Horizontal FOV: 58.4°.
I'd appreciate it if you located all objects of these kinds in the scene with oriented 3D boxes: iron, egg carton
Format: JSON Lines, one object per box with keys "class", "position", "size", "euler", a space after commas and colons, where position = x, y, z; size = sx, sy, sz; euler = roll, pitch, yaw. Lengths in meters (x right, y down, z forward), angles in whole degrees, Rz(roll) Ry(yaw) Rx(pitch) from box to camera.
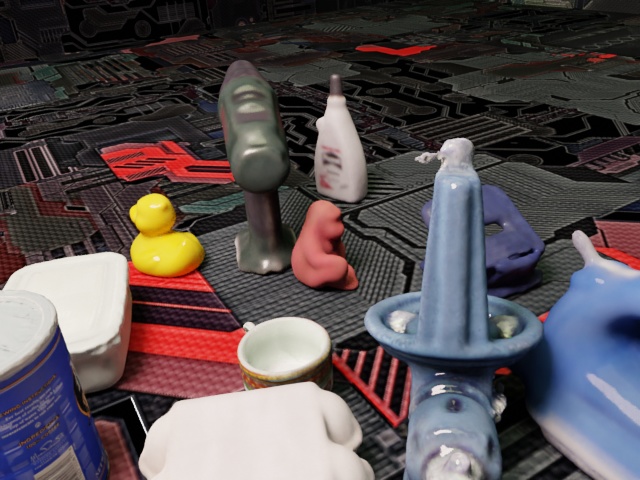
{"class": "iron", "position": [0.243, 0.098, 0.352], "size": [0.119, 0.141, 0.257], "euler": [-19, 32, -25]}
{"class": "egg carton", "position": [-0.042, 0.151, 0.371], "size": [0.150, 0.069, 0.107], "euler": [-8, 29, -6]}

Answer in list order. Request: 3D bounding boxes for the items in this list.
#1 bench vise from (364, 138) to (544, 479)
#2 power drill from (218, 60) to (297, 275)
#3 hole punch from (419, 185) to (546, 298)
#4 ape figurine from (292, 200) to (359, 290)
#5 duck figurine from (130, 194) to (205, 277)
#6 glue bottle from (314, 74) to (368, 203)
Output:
{"class": "bench vise", "position": [0.096, 0.060, 0.361], "size": [0.121, 0.220, 0.207], "euler": [-7, 29, -5]}
{"class": "power drill", "position": [-0.072, -0.079, 0.649], "size": [0.075, 0.209, 0.229], "euler": [-9, 29, -8]}
{"class": "hole punch", "position": [0.168, 0.002, 0.590], "size": [0.109, 0.091, 0.100], "euler": [-16, 31, -20]}
{"class": "ape figurine", "position": [0.006, 0.002, 0.612], "size": [0.076, 0.092, 0.078], "euler": [5, 30, 17]}
{"class": "duck figurine", "position": [-0.184, -0.011, 0.668], "size": [0.104, 0.086, 0.078], "euler": [18, 36, 35]}
{"class": "glue bottle", "position": [0.025, -0.139, 0.780], "size": [0.077, 0.173, 0.037], "euler": [17, 35, 33]}
